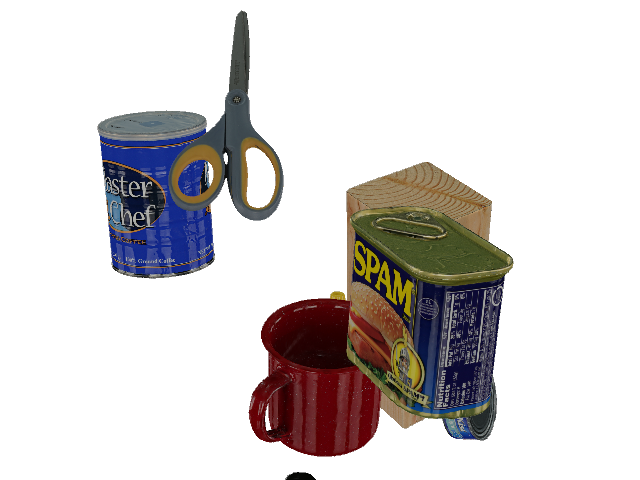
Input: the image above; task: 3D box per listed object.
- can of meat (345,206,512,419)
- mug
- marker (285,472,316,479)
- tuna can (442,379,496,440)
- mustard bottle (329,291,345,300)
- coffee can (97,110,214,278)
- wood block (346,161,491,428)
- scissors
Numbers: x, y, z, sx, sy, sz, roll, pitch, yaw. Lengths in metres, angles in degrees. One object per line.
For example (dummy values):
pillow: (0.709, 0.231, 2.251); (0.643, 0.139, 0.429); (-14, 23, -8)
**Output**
can of meat: (0.054, 0.037, 0.573); (0.057, 0.084, 0.102); (-6, 22, -23)
mug: (-0.005, 0.104, 0.759); (0.093, 0.081, 0.117); (25, 36, 35)
marker: (-0.030, 0.127, 0.420); (0.020, 0.020, 0.121); (0, 19, 26)
tuna can: (0.164, 0.178, 1.184); (0.034, 0.086, 0.086); (-4, -2, 31)
mustard bottle: (0.022, 0.160, 1.410); (0.096, 0.192, 0.058); (-1, 16, -5)
coffee can: (-0.157, -0.046, 1.032); (0.103, 0.140, 0.103); (-2, 18, 0)
wood block: (0.083, 0.049, 0.940); (0.090, 0.206, 0.091); (-21, 38, -27)
scissors: (-0.083, -0.098, 0.841); (0.096, 0.202, 0.016); (-13, -30, -7)
